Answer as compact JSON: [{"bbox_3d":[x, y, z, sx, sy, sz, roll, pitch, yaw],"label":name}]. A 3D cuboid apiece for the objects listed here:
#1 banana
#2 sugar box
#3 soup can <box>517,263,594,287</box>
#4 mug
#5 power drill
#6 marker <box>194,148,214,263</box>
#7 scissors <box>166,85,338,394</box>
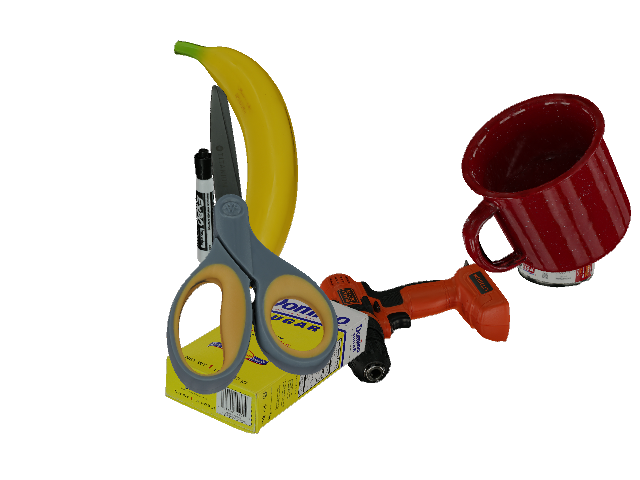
[{"bbox_3d":[-0.051,-0.065,0.786,0.069,0.198,0.037,-18,-16,7],"label":"banana"},{"bbox_3d":[-0.042,0.096,0.917,0.093,0.048,0.175,19,30,27],"label":"sugar box"},{"bbox_3d":[0.205,-0.019,0.919,0.068,0.102,0.068,-2,24,1],"label":"soup can"},{"bbox_3d":[0.140,-0.025,0.684,0.093,0.117,0.081,33,-18,52],"label":"mug"},{"bbox_3d":[0.101,0.083,1.135,0.187,0.057,0.184,-6,28,-10],"label":"power drill"},{"bbox_3d":[-0.114,-0.034,1.058,0.020,0.121,0.020,1,28,-1],"label":"marker"},{"bbox_3d":[-0.031,-0.004,0.581,0.096,0.201,0.016,11,-36,-2],"label":"scissors"}]
